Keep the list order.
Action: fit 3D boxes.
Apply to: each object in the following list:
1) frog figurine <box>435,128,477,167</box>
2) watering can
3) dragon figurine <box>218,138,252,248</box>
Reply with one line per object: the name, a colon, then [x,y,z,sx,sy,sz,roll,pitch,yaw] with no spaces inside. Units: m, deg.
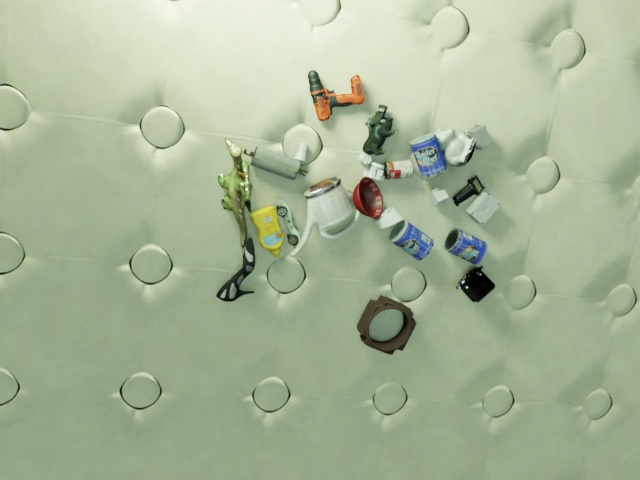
frog figurine: [0.507,-0.358,1.972,0.160,0.123,0.136,26,107,22]
watering can: [0.006,-0.095,1.893,0.351,0.104,0.222,-30,106,-23]
dragon figurine: [-0.277,-0.150,1.782,0.122,0.244,0.407,-11,101,-12]
